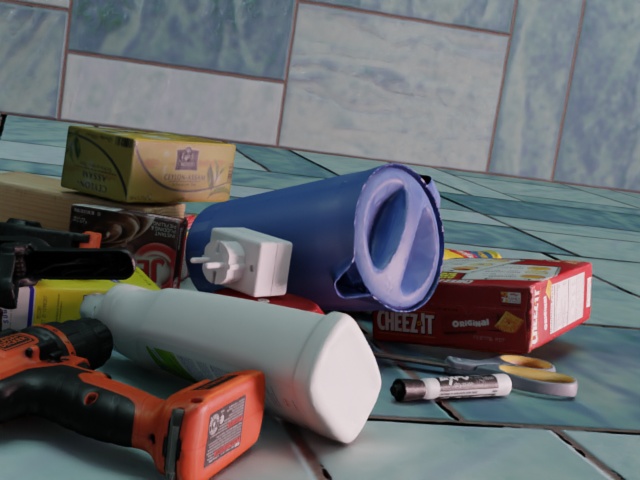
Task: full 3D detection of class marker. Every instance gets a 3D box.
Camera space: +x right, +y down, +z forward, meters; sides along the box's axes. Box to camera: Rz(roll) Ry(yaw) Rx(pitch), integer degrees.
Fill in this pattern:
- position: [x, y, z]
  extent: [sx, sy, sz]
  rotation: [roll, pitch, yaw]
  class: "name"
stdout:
- position: [0.109, 0.122, 0.886]
  extent: [0.120, 0.020, 0.020]
  rotation: [2, 11, -33]
  class: "marker"

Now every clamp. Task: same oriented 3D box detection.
- position: [-0.245, 0.022, 0.848]
  extent: [0.172, 0.039, 0.120]
  rotation: [4, 9, 36]
  class: "clamp"
- position: [-0.273, 0.000, 0.990]
  extent: [0.210, 0.036, 0.164]
  rotation: [6, -3, 29]
  class: "clamp"

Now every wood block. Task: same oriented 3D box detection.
- position: [-0.260, -0.010, 1.134]
  extent: [0.206, 0.091, 0.090]
  rotation: [12, 9, 16]
  class: "wood block"

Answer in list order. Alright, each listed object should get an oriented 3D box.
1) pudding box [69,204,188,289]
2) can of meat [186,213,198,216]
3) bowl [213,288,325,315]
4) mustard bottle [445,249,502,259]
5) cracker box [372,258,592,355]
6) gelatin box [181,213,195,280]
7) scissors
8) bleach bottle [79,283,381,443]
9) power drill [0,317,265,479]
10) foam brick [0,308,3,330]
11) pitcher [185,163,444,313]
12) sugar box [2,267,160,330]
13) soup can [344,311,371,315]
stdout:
- position: [-0.190, 0.016, 1.046]
  extent: [0.113, 0.090, 0.039]
  rotation: [9, 8, 10]
  class: "pudding box"
- position: [-0.125, 0.000, 1.300]
  extent: [0.102, 0.057, 0.084]
  rotation: [7, 7, -13]
  class: "can of meat"
- position: [-0.049, 0.077, 0.909]
  extent: [0.162, 0.055, 0.162]
  rotation: [8, 9, -1]
  class: "bowl"
- position: [0.168, 0.038, 1.330]
  extent: [0.191, 0.058, 0.096]
  rotation: [6, 7, -18]
  class: "mustard bottle"
- position: [0.170, 0.063, 1.092]
  extent: [0.164, 0.072, 0.213]
  rotation: [2, 6, 29]
  class: "cracker box"
- position: [-0.187, 0.002, 1.179]
  extent: [0.089, 0.073, 0.030]
  rotation: [11, 9, 12]
  class: "gelatin box"
- position: [0.134, 0.113, 0.980]
  extent: [0.202, 0.016, 0.096]
  rotation: [10, 8, 13]
  class: "scissors"
- position: [-0.083, 0.074, 0.789]
  extent: [0.251, 0.068, 0.102]
  rotation: [13, -31, 32]
  class: "bleach bottle"
- position: [-0.135, 0.099, 0.704]
  extent: [0.188, 0.057, 0.184]
  rotation: [9, 12, 19]
  class: "power drill"
- position: [-0.274, 0.070, 0.757]
  extent: [0.051, 0.053, 0.078]
  rotation: [16, 13, 39]
  class: "foam brick"
- position: [-0.007, 0.001, 1.025]
  extent: [0.243, 0.145, 0.149]
  rotation: [-5, -15, 41]
  class: "pitcher"
- position: [-0.237, 0.049, 0.939]
  extent: [0.176, 0.048, 0.093]
  rotation: [5, 10, -26]
  class: "sugar box"
- position: [0.021, 0.043, 1.139]
  extent: [0.102, 0.068, 0.068]
  rotation: [8, 9, -2]
  class: "soup can"
